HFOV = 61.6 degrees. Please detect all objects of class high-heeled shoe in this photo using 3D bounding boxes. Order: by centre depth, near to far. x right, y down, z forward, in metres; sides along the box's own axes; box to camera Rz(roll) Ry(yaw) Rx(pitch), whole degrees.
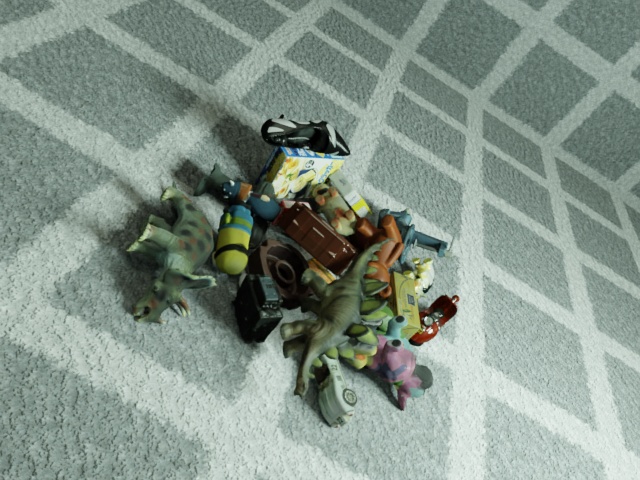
[{"bbox_3d":[-0.034,-0.260,1.428,0.249,0.086,0.145,24,40,-7],"label":"high-heeled shoe"}]

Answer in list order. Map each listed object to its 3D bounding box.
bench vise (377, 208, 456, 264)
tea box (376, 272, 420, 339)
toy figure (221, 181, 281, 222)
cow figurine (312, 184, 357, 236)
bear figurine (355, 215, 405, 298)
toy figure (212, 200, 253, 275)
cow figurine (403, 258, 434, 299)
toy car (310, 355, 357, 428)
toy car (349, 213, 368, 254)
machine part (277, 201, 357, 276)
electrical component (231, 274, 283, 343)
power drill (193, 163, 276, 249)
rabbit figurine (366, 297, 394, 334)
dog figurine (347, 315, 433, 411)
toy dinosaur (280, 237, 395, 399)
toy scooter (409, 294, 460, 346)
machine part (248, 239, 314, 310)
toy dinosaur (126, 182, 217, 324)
[{"bbox_3d":[0.272,-0.004,1.567,0.241,0.128,0.224,18,31,17],"label":"bench vise"},{"bbox_3d":[0.199,0.178,1.391,0.068,0.098,0.170,22,41,-18],"label":"tea box"},{"bbox_3d":[-0.171,-0.099,1.319,0.154,0.064,0.058,33,14,-4],"label":"toy figure"},{"bbox_3d":[0.040,-0.089,1.517,0.195,0.085,0.127,56,-1,35],"label":"cow figurine"},{"bbox_3d":[0.142,0.048,1.406,0.131,0.120,0.196,52,51,-36],"label":"bear figurine"},{"bbox_3d":[-0.200,-0.008,1.249,0.082,0.089,0.180,18,67,-19],"label":"toy figure"},{"bbox_3d":[0.281,0.125,1.532,0.167,0.068,0.098,-48,128,-51],"label":"cow figurine"},{"bbox_3d":[0.020,0.296,1.142,0.056,0.073,0.202,10,44,-35],"label":"toy car"},{"bbox_3d":[0.108,0.004,1.542,0.089,0.053,0.202,30,37,-38],"label":"toy car"},{"bbox_3d":[-0.003,-0.004,1.357,0.201,0.087,0.201,41,-1,6],"label":"machine part"},{"bbox_3d":[-0.132,0.139,1.143,0.058,0.134,0.115,0,49,-35],"label":"electrical component"},{"bbox_3d":[-0.214,-0.098,1.379,0.207,0.086,0.232,27,41,-5],"label":"power drill"},{"bbox_3d":[0.088,0.165,1.298,0.170,0.121,0.159,28,31,-15],"label":"rabbit figurine"},{"bbox_3d":[0.151,0.284,1.211,0.192,0.218,0.108,-7,33,15],"label":"dog figurine"},{"bbox_3d":[0.048,0.141,1.173,0.199,0.104,0.471,11,47,15],"label":"toy dinosaur"},{"bbox_3d":[0.304,0.202,1.416,0.075,0.135,0.184,49,40,14],"label":"toy scooter"},{"bbox_3d":[-0.092,0.083,1.271,0.179,0.056,0.179,35,34,-29],"label":"machine part"},{"bbox_3d":[-0.299,0.003,1.182,0.192,0.131,0.405,38,31,-19],"label":"toy dinosaur"}]
